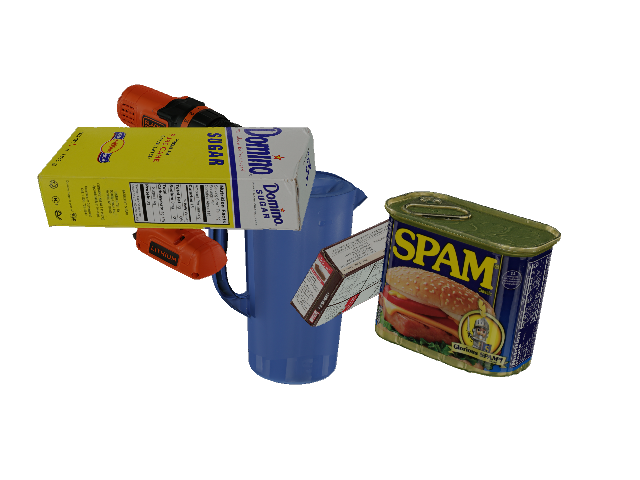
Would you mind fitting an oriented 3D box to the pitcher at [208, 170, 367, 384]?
[{"bbox_3d":[-0.039,0.042,1.263,0.149,0.243,0.144,10,18,23],"label":"pitcher"}]

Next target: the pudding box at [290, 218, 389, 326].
[{"bbox_3d":[0.035,0.028,1.028,0.113,0.039,0.090,-26,-24,-38],"label":"pudding box"}]

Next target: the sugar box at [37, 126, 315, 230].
[{"bbox_3d":[-0.095,-0.046,0.742,0.176,0.048,0.093,-2,28,7],"label":"sugar box"}]

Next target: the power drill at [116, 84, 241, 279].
[{"bbox_3d":[-0.135,-0.056,1.111,0.185,0.188,0.057,26,37,32],"label":"power drill"}]

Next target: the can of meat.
[{"bbox_3d":[0.083,0.025,0.635,0.102,0.084,0.057,20,23,33],"label":"can of meat"}]
